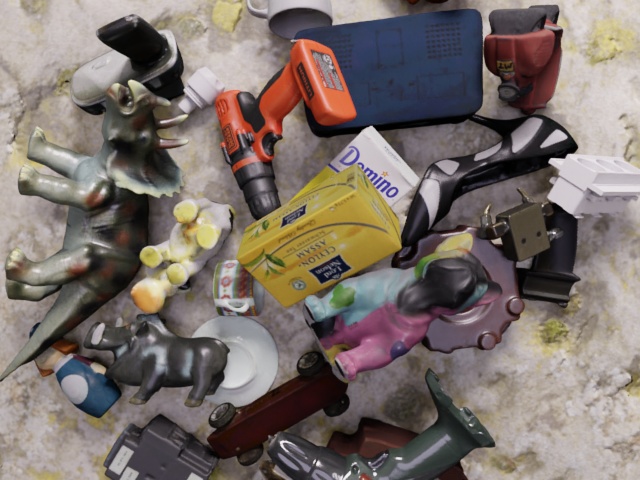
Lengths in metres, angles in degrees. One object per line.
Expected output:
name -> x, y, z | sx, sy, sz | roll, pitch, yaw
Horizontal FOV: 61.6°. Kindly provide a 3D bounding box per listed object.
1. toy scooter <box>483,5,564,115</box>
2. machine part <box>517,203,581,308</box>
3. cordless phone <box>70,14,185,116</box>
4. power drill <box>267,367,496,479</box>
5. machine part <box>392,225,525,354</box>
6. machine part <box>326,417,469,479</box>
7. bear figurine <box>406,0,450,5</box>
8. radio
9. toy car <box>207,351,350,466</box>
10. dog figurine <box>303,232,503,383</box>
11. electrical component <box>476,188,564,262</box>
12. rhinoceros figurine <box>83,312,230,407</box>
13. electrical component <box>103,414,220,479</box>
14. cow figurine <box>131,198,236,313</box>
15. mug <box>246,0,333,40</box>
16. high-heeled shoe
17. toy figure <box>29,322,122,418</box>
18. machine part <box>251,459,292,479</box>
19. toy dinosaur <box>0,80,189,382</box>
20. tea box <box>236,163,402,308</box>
toy scooter -> 0.251, -0.214, 0.659 | 0.075, 0.184, 0.135 | 15, 118, 32
machine part -> 0.309, 0.017, 0.716 | 0.084, 0.039, 0.138 | 12, 94, 4
cordless phone -> -0.244, -0.207, 0.637 | 0.147, 0.184, 0.088 | -23, 97, 1
power drill -> 0.082, 0.248, 0.624 | 0.232, 0.086, 0.207 | 44, 88, -2
machine part -> 0.178, 0.064, 0.710 | 0.179, 0.056, 0.179 | 0, 92, 1
machine part -> 0.089, 0.354, 0.710 | 0.201, 0.087, 0.201 | 18, 94, 0
bear figurine -> 0.100, -0.380, 0.656 | 0.196, 0.132, 0.120 | 31, 89, -7
radio -> 0.088, -0.207, 0.684 | 0.230, 0.073, 0.131 | -6, 93, 6
toy car -> -0.056, 0.225, 0.721 | 0.202, 0.053, 0.089 | -31, 112, 3
dog figurine -> 0.098, 0.076, 0.638 | 0.219, 0.191, 0.108 | -24, 79, -8
electrical component -> 0.249, -0.018, 0.672 | 0.102, 0.045, 0.078 | -28, 106, -16
rhinoceros figurine -> -0.214, 0.151, 0.697 | 0.190, 0.073, 0.112 | 8, 93, 9
electrical component -> -0.219, 0.308, 0.724 | 0.134, 0.058, 0.115 | 33, 91, -1
cow figurine -> -0.178, 0.019, 0.700 | 0.068, 0.098, 0.167 | 42, 109, 3
mug -> -0.038, -0.322, 0.687 | 0.110, 0.080, 0.107 | 0, 81, 4
high-heeled shoe -> 0.212, -0.066, 0.675 | 0.145, 0.086, 0.248 | 28, 73, 18
toy figure -> -0.335, 0.170, 0.719 | 0.154, 0.058, 0.064 | 43, 71, 0
machine part -> -0.085, 0.385, 0.714 | 0.079, 0.079, 0.243 | 29, 93, -1
toy dinosaur -> -0.282, -0.007, 0.681 | 0.192, 0.131, 0.404 | 9, 107, -24
tea box -> -0.001, -0.002, 0.630 | 0.170, 0.068, 0.098 | -31, 118, 23
